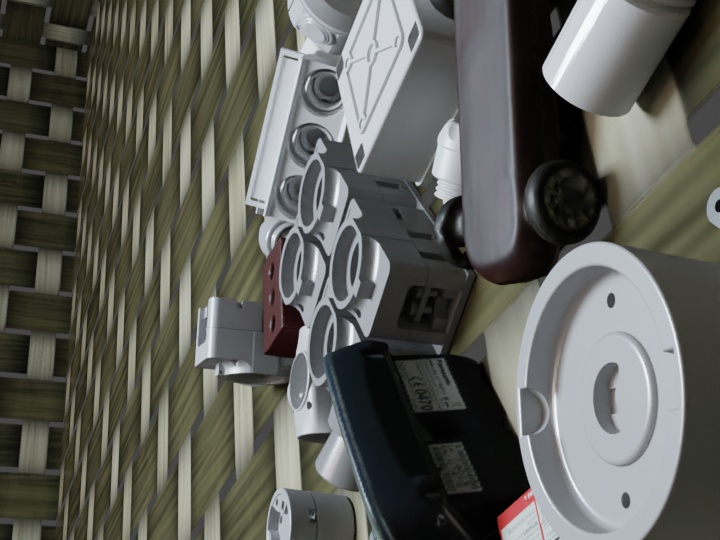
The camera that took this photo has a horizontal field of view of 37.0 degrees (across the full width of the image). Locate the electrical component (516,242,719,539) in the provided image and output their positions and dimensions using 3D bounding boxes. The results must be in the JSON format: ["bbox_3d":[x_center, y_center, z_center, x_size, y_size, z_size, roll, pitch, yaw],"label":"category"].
[{"bbox_3d":[0.107,0.046,0.380,0.108,0.060,0.108,-176,90,-71],"label":"electrical component"}]

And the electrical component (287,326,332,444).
[{"bbox_3d":[-0.028,0.084,0.761,0.079,0.044,0.077,141,133,-62],"label":"electrical component"}]

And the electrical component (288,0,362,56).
[{"bbox_3d":[-0.011,-0.197,0.766,0.051,0.080,0.080,142,133,-70],"label":"electrical component"}]

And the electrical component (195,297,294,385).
[{"bbox_3d":[-0.081,0.058,0.847,0.050,0.089,0.055,146,129,-63],"label":"electrical component"}]

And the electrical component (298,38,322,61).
[{"bbox_3d":[-0.020,-0.179,0.839,0.078,0.040,0.040,129,143,-55],"label":"electrical component"}]

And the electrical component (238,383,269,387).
[{"bbox_3d":[-0.091,0.074,0.924,0.047,0.055,0.055,155,120,-71],"label":"electrical component"}]

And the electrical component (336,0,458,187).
[{"bbox_3d":[0.032,-0.127,0.655,0.108,0.056,0.108,-101,27,-42],"label":"electrical component"}]

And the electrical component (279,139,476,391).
[{"bbox_3d":[0.000,0.000,0.692,0.186,0.060,0.105,-117,39,-57],"label":"electrical component"}]

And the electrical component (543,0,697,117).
[{"bbox_3d":[0.113,-0.109,0.447,0.043,0.043,0.081,-103,28,-43],"label":"electrical component"}]

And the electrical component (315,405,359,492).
[{"bbox_3d":[0.000,0.105,0.677,0.045,0.045,0.055,-125,47,-62],"label":"electrical component"}]

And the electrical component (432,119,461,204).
[{"bbox_3d":[0.056,-0.051,0.595,0.035,0.035,0.061,-129,47,-63],"label":"electrical component"}]

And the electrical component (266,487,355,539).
[{"bbox_3d":[-0.034,0.179,0.738,0.055,0.047,0.055,-172,90,-70],"label":"electrical component"}]

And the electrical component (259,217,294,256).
[{"bbox_3d":[-0.057,-0.023,0.880,0.062,0.043,0.043,-148,67,-67],"label":"electrical component"}]

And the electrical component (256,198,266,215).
[{"bbox_3d":[-0.065,-0.087,0.928,0.064,0.042,0.081,-141,61,-69],"label":"electrical component"}]

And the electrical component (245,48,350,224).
[{"bbox_3d":[-0.033,-0.099,0.809,0.063,0.079,0.121,-73,-1,-69],"label":"electrical component"}]
